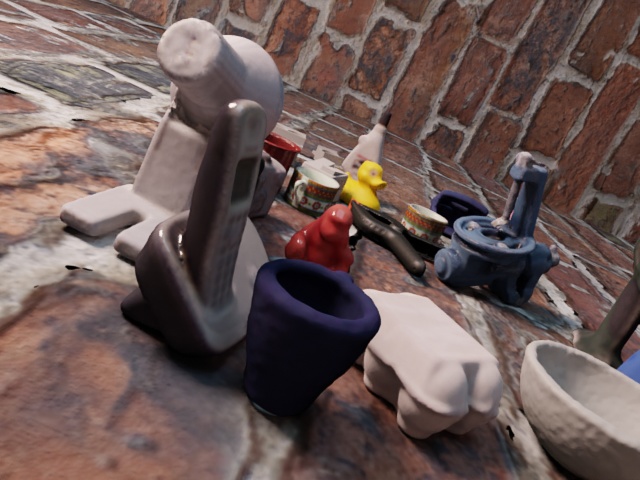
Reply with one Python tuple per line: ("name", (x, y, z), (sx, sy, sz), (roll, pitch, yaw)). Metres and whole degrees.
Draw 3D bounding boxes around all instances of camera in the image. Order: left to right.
("camera", (-0.131, -0.097, 0.724), (0.136, 0.101, 0.143), (32, 19, 20))

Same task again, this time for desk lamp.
("desk lamp", (-0.128, -0.106, 0.569), (0.118, 0.213, 0.203), (26, 18, 3))

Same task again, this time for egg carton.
("egg carton", (0.083, 0.102, 0.495), (0.108, 0.069, 0.149), (10, 23, -40))

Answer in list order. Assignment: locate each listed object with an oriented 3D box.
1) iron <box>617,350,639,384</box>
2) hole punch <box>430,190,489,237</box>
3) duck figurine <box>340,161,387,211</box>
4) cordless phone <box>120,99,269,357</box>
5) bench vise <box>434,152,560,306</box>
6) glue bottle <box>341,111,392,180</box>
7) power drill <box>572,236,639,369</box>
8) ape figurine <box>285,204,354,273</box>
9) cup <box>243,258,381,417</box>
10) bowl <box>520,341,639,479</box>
("iron", (0.407, 0.189, 0.560), (0.119, 0.141, 0.257), (8, 25, -43))
("hole punch", (0.274, -0.057, 1.166), (0.108, 0.091, 0.101), (24, 18, -2))
("duck figurine", (0.080, -0.105, 1.053), (0.078, 0.086, 0.104), (4, 27, -48))
("cordless phone", (-0.065, -0.016, 0.443), (0.094, 0.185, 0.148), (27, 18, 6))
("bench vise", (0.290, -0.019, 0.869), (0.208, 0.220, 0.121), (6, 25, -45))
("glue bottle", (0.094, -0.168, 1.106), (0.078, 0.173, 0.037), (26, 18, 2))
("power drill", (0.453, 0.078, 0.826), (0.075, 0.208, 0.230), (29, 18, 14))
("ape figurine", (0.006, 0.002, 0.638), (0.078, 0.092, 0.076), (23, 18, -5))
("cup", (-0.012, 0.071, 0.414), (0.091, 0.095, 0.118), (28, 18, 10))
("bowl", (0.246, 0.168, 0.515), (0.167, 0.075, 0.167), (23, 18, -7))
